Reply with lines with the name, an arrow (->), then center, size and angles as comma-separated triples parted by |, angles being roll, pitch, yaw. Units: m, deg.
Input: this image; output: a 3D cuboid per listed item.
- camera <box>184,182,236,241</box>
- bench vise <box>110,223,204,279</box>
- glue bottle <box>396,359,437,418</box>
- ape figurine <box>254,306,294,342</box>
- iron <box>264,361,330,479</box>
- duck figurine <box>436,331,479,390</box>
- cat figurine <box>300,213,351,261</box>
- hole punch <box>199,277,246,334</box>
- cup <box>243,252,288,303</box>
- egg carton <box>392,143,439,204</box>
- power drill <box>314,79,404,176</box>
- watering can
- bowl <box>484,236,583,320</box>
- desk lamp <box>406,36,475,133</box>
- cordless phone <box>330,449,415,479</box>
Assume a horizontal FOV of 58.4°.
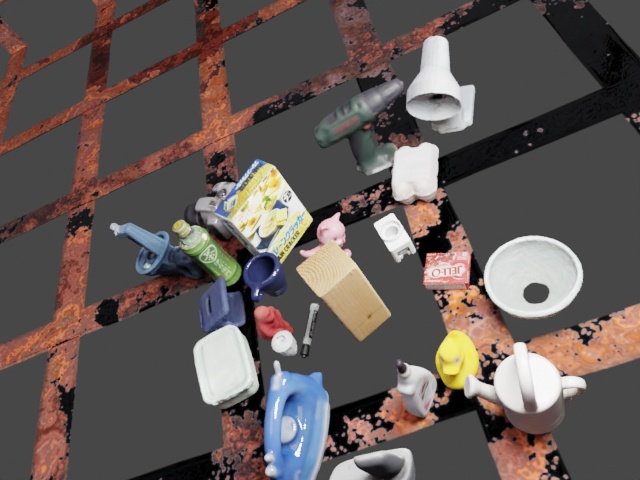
camera -> -0.282, -0.082, 1.487 | 0.136, 0.101, 0.143 | 2, 59, 28
bench vise -> -0.388, 0.011, 1.396 | 0.207, 0.220, 0.121 | -19, 51, 14
glue bottle -> 0.158, 0.244, 0.983 | 0.037, 0.174, 0.078 | 6, 61, 30
ape figurine -> -0.109, 0.173, 1.223 | 0.076, 0.092, 0.078 | -15, 52, 18
iron -> -0.064, 0.353, 1.040 | 0.118, 0.142, 0.258 | -10, 54, 21
duck figurine -> 0.239, 0.206, 1.026 | 0.077, 0.086, 0.104 | -4, 56, 25
cat figurine -> 0.012, 0.005, 1.264 | 0.128, 0.118, 0.067 | -37, 49, -1
hole punch -> -0.233, 0.156, 1.300 | 0.101, 0.091, 0.108 | -25, 50, 10
cup -> -0.115, 0.098, 1.278 | 0.091, 0.095, 0.118 | -3, 56, 25
egg carton -> 0.217, -0.152, 1.301 | 0.107, 0.070, 0.150 | -7, 55, 23
power drill -> 0.111, -0.254, 1.335 | 0.229, 0.209, 0.075 | -23, 50, 11
watering can -> 0.317, 0.231, 0.896 | 0.172, 0.195, 0.100 | -27, 49, 7
bowl -> 0.389, 0.080, 1.046 | 0.167, 0.075, 0.167 | -13, 53, 19
desk lamp -> 0.276, -0.340, 1.308 | 0.117, 0.214, 0.203 | -3, 56, 25
cordless phone -> 0.070, 0.374, 0.928 | 0.147, 0.186, 0.094 | -21, 51, 13
